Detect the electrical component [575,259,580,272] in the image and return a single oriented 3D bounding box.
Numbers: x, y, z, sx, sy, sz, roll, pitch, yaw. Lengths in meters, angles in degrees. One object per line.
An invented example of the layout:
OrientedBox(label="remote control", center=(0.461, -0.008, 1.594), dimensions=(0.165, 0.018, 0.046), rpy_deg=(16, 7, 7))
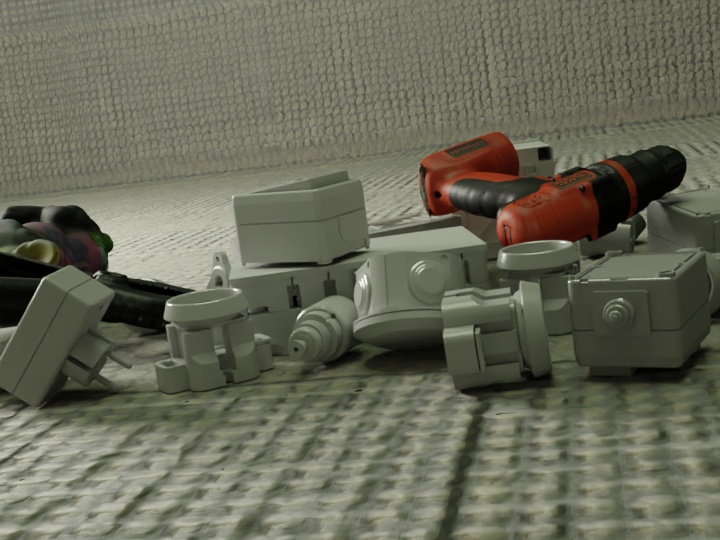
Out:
OrientedBox(label="electrical component", center=(0.150, -0.002, 0.876), dimensions=(0.040, 0.040, 0.046), rpy_deg=(-14, 6, -35))

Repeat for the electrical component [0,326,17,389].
OrientedBox(label="electrical component", center=(-0.258, 0.064, 0.777), dimensions=(0.081, 0.043, 0.043), rpy_deg=(-8, 9, -3))

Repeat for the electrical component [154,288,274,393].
OrientedBox(label="electrical component", center=(-0.101, 0.045, 0.727), dimensions=(0.078, 0.057, 0.058), rpy_deg=(-12, 11, -26))

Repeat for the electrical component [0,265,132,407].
OrientedBox(label="electrical component", center=(-0.190, 0.054, 0.724), dimensions=(0.076, 0.083, 0.047), rpy_deg=(31, 12, 0))

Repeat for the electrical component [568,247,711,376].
OrientedBox(label="electrical component", center=(0.162, 0.026, 0.625), dimensions=(0.062, 0.061, 0.096), rpy_deg=(-2, 11, 30))

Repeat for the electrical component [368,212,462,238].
OrientedBox(label="electrical component", center=(0.033, -0.015, 0.980), dimensions=(0.113, 0.057, 0.078), rpy_deg=(-12, 11, -26))

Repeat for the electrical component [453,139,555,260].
OrientedBox(label="electrical component", center=(0.138, -0.068, 1.067), dimensions=(0.109, 0.108, 0.056), rpy_deg=(-7, 12, -2))

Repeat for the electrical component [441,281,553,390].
OrientedBox(label="electrical component", center=(0.082, 0.037, 0.635), dimensions=(0.057, 0.058, 0.078), rpy_deg=(-9, 9, 10))

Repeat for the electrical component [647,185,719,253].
OrientedBox(label="electrical component", center=(0.284, -0.028, 0.876), dimensions=(0.062, 0.061, 0.096), rpy_deg=(-10, 16, -12))

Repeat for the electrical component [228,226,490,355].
OrientedBox(label="electrical component", center=(-0.001, 0.015, 0.821), dimensions=(0.186, 0.060, 0.105), rpy_deg=(-8, 10, -3))

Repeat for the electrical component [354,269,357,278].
OrientedBox(label="electrical component", center=(0.000, 0.000, 0.902), dimensions=(0.043, 0.062, 0.043), rpy_deg=(-7, 9, 1))

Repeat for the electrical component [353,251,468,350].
OrientedBox(label="electrical component", center=(0.035, 0.022, 0.716), dimensions=(0.080, 0.051, 0.080), rpy_deg=(-3, -17, -1))

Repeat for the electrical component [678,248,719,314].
OrientedBox(label="electrical component", center=(0.232, 0.008, 0.732), dimensions=(0.066, 0.048, 0.055), rpy_deg=(0, 4, 39))

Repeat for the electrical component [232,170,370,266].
OrientedBox(label="electrical component", center=(-0.050, -0.039, 0.801), dimensions=(0.096, 0.061, 0.062), rpy_deg=(-1, 12, 33))

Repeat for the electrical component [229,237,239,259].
OrientedBox(label="electrical component", center=(-0.092, -0.008, 1.056), dimensions=(0.056, 0.050, 0.089), rpy_deg=(-10, 10, -13))

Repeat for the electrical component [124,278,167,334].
OrientedBox(label="electrical component", center=(-0.179, 0.029, 0.930), dimensions=(0.048, 0.048, 0.062), rpy_deg=(-6, 3, 8))

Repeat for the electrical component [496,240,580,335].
OrientedBox(label="electrical component", center=(0.126, 0.012, 0.753), dimensions=(0.078, 0.057, 0.058), rpy_deg=(-4, 10, 21))

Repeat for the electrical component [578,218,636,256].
OrientedBox(label="electrical component", center=(0.228, -0.032, 0.993), dimensions=(0.046, 0.040, 0.040), rpy_deg=(3, 13, 23))

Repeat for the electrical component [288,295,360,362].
OrientedBox(label="electrical component", center=(-0.027, 0.043, 0.730), dimensions=(0.040, 0.040, 0.078), rpy_deg=(-3, 11, 24))
